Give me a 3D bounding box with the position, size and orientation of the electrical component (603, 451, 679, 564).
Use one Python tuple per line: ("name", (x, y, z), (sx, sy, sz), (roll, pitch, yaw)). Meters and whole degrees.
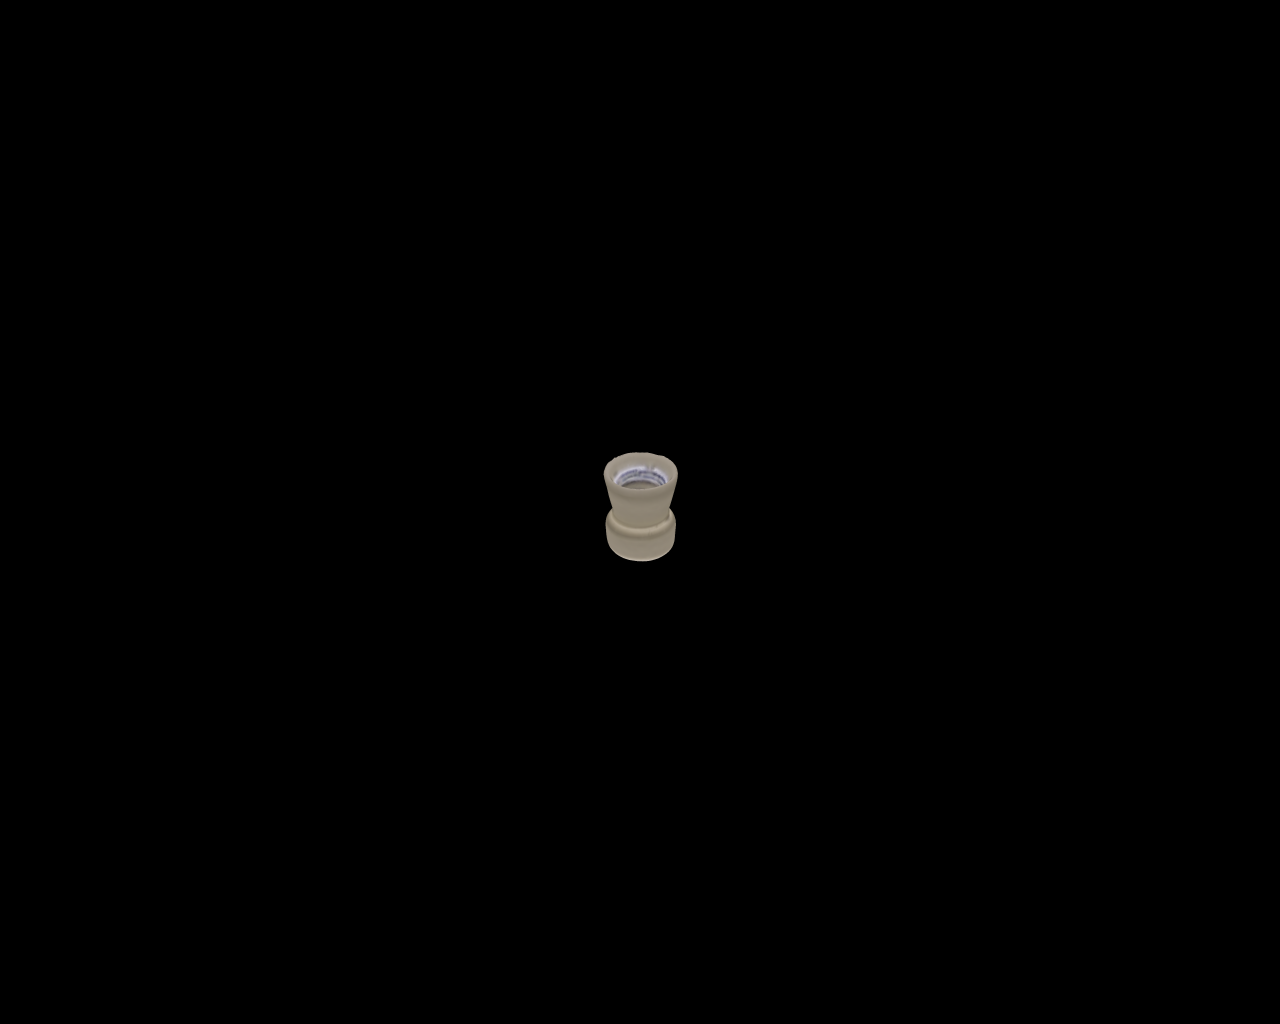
("electrical component", (0.001, -0.003, 0.650), (0.045, 0.055, 0.045), (0, 35, 0))
